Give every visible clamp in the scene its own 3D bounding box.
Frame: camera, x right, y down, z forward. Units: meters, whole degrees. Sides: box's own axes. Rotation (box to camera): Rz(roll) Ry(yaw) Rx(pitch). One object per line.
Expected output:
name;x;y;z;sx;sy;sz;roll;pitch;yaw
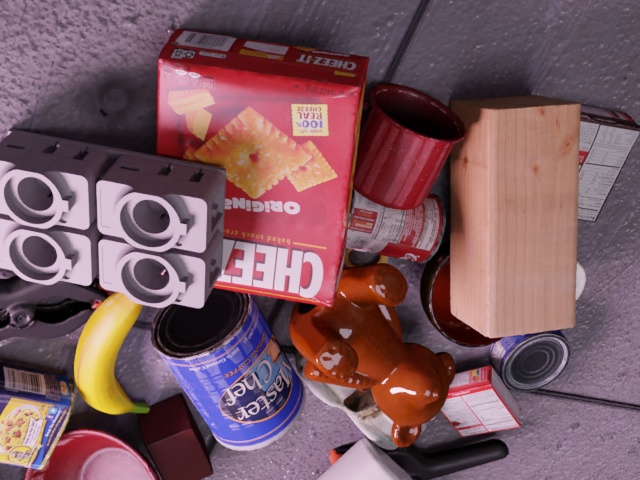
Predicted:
clamp;-0.276;0.068;0.959;0.171;0.039;0.120;1;133;-23
clamp;0.109;0.270;1.235;0.209;0.036;0.165;26;110;-29

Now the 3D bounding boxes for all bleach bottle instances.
bleach bottle;-0.009;0.333;1.162;0.251;0.068;0.102;-43;118;3

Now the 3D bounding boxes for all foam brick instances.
foam brick;-0.148;0.208;1.091;0.051;0.053;0.078;-21;127;-5

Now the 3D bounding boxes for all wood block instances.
wood block;0.176;-0.024;0.981;0.090;0.091;0.206;-6;104;-16

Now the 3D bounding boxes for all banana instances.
banana;-0.197;0.110;1.002;0.069;0.037;0.198;-20;145;-24

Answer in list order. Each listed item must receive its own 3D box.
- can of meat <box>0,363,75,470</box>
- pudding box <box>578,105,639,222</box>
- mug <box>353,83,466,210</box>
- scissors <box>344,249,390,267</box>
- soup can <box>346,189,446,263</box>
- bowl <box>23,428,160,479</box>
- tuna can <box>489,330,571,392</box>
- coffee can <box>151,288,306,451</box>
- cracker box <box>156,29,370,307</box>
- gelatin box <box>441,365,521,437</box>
can of meat;-0.289;0.167;1.010;0.083;0.057;0.102;17;116;-30
pudding box;0.250;-0.076;1.049;0.089;0.039;0.114;6;123;-25
mug;0.060;-0.086;0.950;0.117;0.093;0.082;25;121;0
scissors;-0.007;0.001;1.024;0.096;0.016;0.201;-40;126;6
soup can;0.057;-0.020;0.999;0.102;0.068;0.069;11;118;-25
bowl;-0.216;0.260;1.071;0.162;0.055;0.162;3;98;18
tuna can;0.233;0.127;1.184;0.086;0.034;0.086;-9;126;-13
coffee can;-0.085;0.119;1.021;0.103;0.103;0.140;-27;128;-1
cracker box;-0.053;-0.057;0.895;0.164;0.072;0.214;10;122;5
gelatin box;0.173;0.180;1.184;0.073;0.030;0.089;-17;133;26
